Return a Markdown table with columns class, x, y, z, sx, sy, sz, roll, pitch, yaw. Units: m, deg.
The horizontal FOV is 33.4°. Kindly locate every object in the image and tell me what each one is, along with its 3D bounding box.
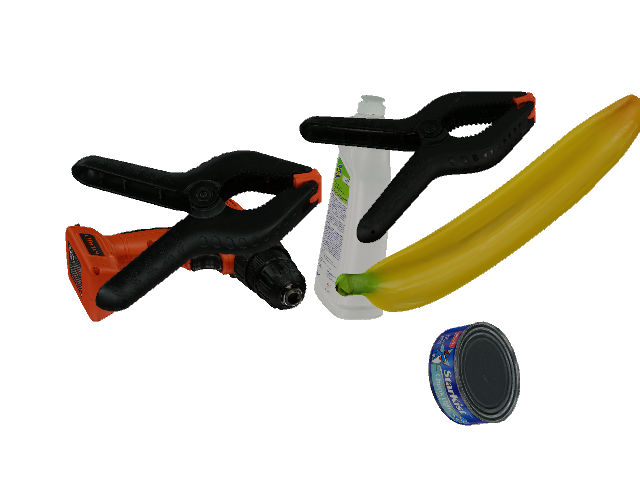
| class | x | y | z | sx | sy | sz | roll | pitch | yaw |
| --- | --- | --- | --- | --- | --- | --- | --- | --- | --- |
| power drill | -0.124 | 0.022 | 0.959 | 0.187 | 0.057 | 0.185 | -8 | 26 | -25 |
| banana | 0.100 | -0.011 | 0.604 | 0.198 | 0.037 | 0.069 | -34 | -13 | -2 |
| bleach bottle | 0.047 | -0.041 | 1.241 | 0.068 | 0.251 | 0.103 | -1 | 21 | -22 |
| clamp | 0.098 | -0.078 | 0.948 | 0.210 | 0.164 | 0.036 | -15 | -43 | -2 |
| clamp | -0.087 | -0.028 | 0.730 | 0.171 | 0.120 | 0.039 | -19 | -24 | -15 |
| tuna can | 0.131 | 0.114 | 0.909 | 0.085 | 0.086 | 0.034 | 0 | -12 | -44 |
